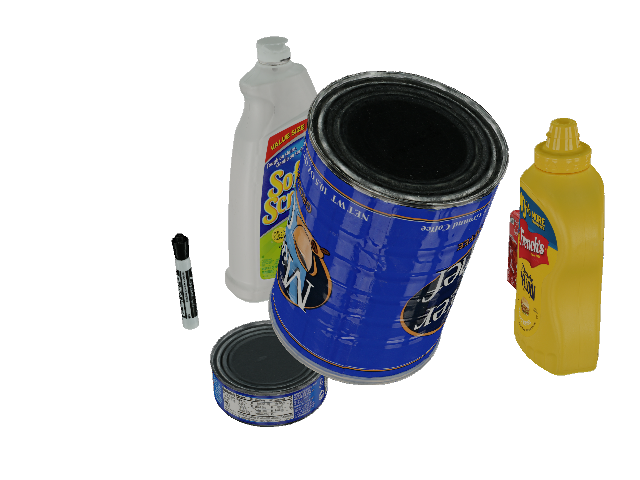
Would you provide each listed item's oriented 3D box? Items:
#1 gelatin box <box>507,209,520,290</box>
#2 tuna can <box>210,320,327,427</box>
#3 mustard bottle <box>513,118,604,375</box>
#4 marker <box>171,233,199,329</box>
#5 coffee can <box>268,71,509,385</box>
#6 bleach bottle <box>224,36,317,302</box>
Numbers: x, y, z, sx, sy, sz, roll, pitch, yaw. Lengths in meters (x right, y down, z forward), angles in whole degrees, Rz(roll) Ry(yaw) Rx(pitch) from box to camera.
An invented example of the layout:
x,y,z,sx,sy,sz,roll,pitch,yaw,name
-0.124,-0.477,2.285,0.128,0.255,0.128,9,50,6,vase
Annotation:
x,y,z,sx,sy,sz,roll,pitch,yaw,name
0.229,0.020,1.137,0.030,0.089,0.073,-11,29,-16,gelatin box
-0.037,0.097,0.778,0.086,0.034,0.086,-1,32,0,tuna can
0.182,0.000,0.813,0.058,0.192,0.096,-6,26,-6,mustard bottle
-0.153,0.046,1.207,0.020,0.121,0.020,-3,30,1,marker
0.032,-0.004,0.575,0.102,0.103,0.140,0,-44,-14,coffee can
-0.048,-0.070,1.035,0.102,0.251,0.068,-15,29,-26,bleach bottle
